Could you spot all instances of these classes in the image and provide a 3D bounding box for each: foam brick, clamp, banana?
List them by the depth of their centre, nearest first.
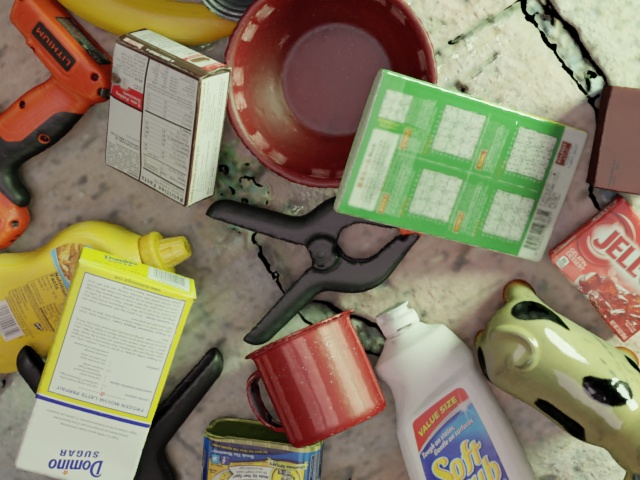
[{"bbox_3d":[0.231,-0.074,0.791,0.053,0.051,0.078,10,100,8],"label":"foam brick"},{"bbox_3d":[-0.160,-0.197,0.837,0.198,0.037,0.070,34,104,2],"label":"banana"},{"bbox_3d":[-0.006,0.001,0.845,0.171,0.039,0.120,-24,101,8],"label":"clamp"},{"bbox_3d":[-0.176,0.177,0.886,0.164,0.036,0.210,9,106,-9],"label":"clamp"}]

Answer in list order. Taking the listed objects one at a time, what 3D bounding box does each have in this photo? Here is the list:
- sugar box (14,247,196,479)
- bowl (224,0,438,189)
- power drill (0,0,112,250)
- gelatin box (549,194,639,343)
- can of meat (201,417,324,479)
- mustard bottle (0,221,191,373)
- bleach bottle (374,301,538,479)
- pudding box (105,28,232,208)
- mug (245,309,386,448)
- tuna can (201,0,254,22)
[{"bbox_3d":[-0.166,0.103,0.826,0.093,0.048,0.176,18,105,-11],"label":"sugar box"},{"bbox_3d":[0.010,-0.122,0.814,0.162,0.055,0.162,1,99,8],"label":"bowl"},{"bbox_3d":[-0.265,-0.112,0.858,0.188,0.057,0.184,-43,94,15],"label":"power drill"},{"bbox_3d":[0.231,0.022,0.817,0.073,0.030,0.089,-41,92,12],"label":"gelatin box"},{"bbox_3d":[-0.048,0.197,0.873,0.102,0.057,0.084,6,98,8],"label":"can of meat"},{"bbox_3d":[-0.194,0.037,0.867,0.192,0.058,0.096,-20,106,11],"label":"mustard bottle"},{"bbox_3d":[0.105,0.169,0.844,0.103,0.068,0.251,-26,91,14],"label":"bleach bottle"},{"bbox_3d":[-0.118,-0.093,0.817,0.090,0.039,0.114,27,126,24],"label":"pudding box"},{"bbox_3d":[-0.009,0.114,0.832,0.117,0.093,0.081,-28,83,30],"label":"mug"},{"bbox_3d":[-0.055,-0.208,0.798,0.086,0.034,0.086,-11,135,-12],"label":"tuna can"}]
